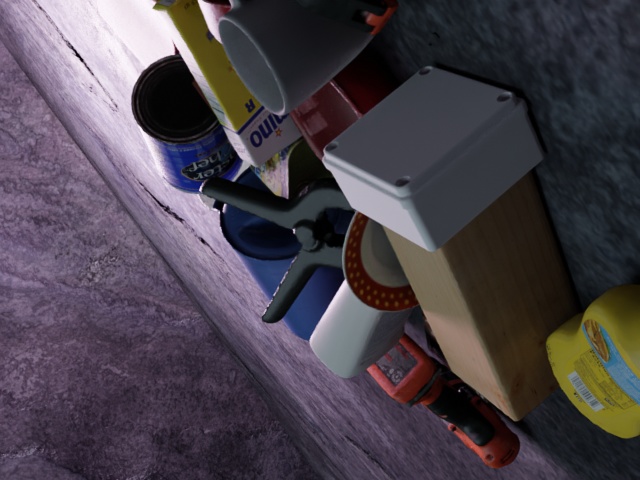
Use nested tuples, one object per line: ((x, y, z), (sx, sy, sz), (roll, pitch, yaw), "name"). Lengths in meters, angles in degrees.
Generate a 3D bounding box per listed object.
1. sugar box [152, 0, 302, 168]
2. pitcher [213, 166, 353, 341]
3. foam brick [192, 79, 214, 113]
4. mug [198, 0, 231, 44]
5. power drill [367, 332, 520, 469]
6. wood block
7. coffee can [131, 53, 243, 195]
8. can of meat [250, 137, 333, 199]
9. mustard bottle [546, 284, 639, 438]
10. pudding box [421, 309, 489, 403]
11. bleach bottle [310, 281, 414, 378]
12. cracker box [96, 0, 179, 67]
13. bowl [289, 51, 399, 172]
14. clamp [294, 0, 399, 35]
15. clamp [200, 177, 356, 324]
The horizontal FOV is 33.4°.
((-0.068, -0.163, 0.973), (0.048, 0.093, 0.176), (32, 157, 57), "sugar box")
((-0.010, 0.024, 1.222), (0.149, 0.145, 0.242), (58, 176, 33), "pitcher")
((-0.076, -0.159, 1.041), (0.051, 0.078, 0.053), (54, 165, -4), "foam brick")
((-0.059, -0.213, 0.851), (0.081, 0.093, 0.117), (73, -173, -68), "mug")
((0.119, 0.155, 1.158), (0.187, 0.057, 0.185), (37, -177, -40), "power drill")
((0.128, 0.028, 0.820), (0.091, 0.090, 0.206), (36, 160, 51), "wood block")
((-0.138, -0.121, 1.138), (0.103, 0.102, 0.140), (48, 170, 15), "coffee can")
((-0.031, -0.088, 1.087), (0.084, 0.057, 0.102), (45, 150, 36), "can of meat")
((0.216, 0.078, 0.720), (0.096, 0.058, 0.192), (54, 168, 12), "mustard bottle")
((0.143, 0.097, 1.051), (0.090, 0.039, 0.113), (44, 164, 33), "pudding box")
((0.065, 0.031, 0.973), (0.068, 0.102, 0.251), (43, 145, 14), "bleach bottle")
((-0.179, -0.261, 1.130), (0.164, 0.072, 0.214), (48, 166, 12), "cracker box")
((0.030, -0.104, 0.876), (0.162, 0.055, 0.162), (48, 166, 16), "bowl")
((-0.026, -0.199, 0.712), (0.171, 0.120, 0.039), (46, 144, 10), "clamp")
((-0.007, 0.001, 1.046), (0.210, 0.036, 0.164), (-8, 111, 30), "clamp")
